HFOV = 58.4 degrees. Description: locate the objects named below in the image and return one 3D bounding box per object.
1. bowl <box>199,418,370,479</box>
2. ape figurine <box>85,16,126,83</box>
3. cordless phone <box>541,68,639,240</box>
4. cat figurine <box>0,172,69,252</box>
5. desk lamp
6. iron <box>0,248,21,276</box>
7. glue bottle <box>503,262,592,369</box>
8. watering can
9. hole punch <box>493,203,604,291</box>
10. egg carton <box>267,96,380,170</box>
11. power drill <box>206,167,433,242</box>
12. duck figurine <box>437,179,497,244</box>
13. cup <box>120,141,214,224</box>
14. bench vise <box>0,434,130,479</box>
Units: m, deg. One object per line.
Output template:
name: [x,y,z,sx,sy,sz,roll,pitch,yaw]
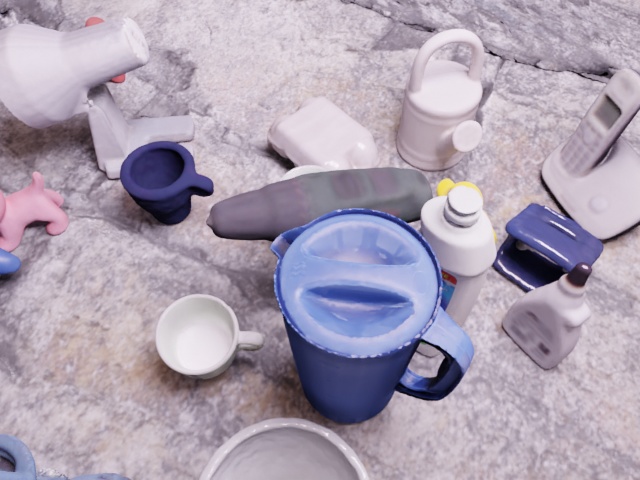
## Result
bowl: [-0.032,0.259,0.538,0.167,0.075,0.167,0,58,0]
ape figurine: [-0.336,-0.300,0.885,0.076,0.092,0.078,27,62,17]
cordless phone: [0.361,-0.101,0.698,0.094,0.185,0.147,-21,60,-12]
cat figurine: [-0.395,-0.044,0.708,0.128,0.118,0.067,-25,61,-15]
desk lamp: [-0.283,-0.185,0.740,0.203,0.214,0.118,-7,58,-4]
iron: [-0.497,0.012,0.659,0.258,0.141,0.119,14,59,9]
glue bottle: [0.245,0.072,0.596,0.037,0.173,0.078,-31,62,-17]
watering can: [0.163,-0.183,0.746,0.101,0.194,0.172,-30,62,-17]
hole punch: [0.276,0.004,0.688,0.108,0.091,0.101,36,65,21]
egg carton: [0.006,-0.130,0.787,0.107,0.069,0.150,-39,65,-21]
power drill: [0.006,0.002,0.621,0.230,0.208,0.075,-17,59,-10]
duck figurine: [0.180,-0.033,0.715,0.078,0.086,0.104,-32,63,-18]
cup: [-0.184,-0.062,0.731,0.117,0.095,0.092,14,59,9]
bench vise: [-0.263,0.210,0.485,0.207,0.220,0.121,-17,59,-10]
